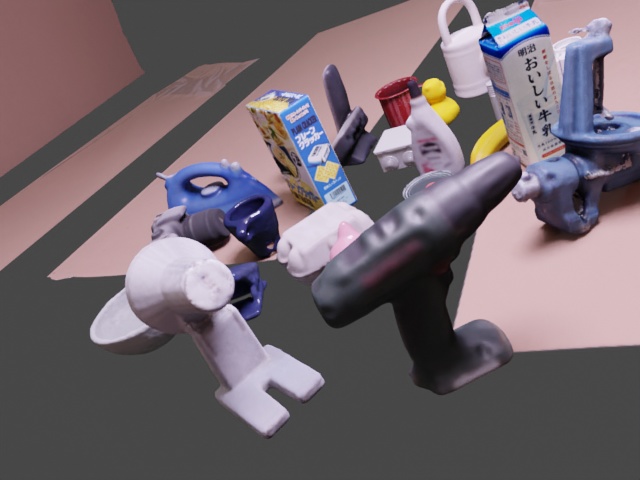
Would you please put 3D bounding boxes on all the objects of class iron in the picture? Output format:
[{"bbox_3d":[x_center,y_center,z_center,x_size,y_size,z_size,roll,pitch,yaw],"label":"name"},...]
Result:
[{"bbox_3d":[-0.214,-0.105,1.177,0.257,0.142,0.119,-12,32,26],"label":"iron"}]

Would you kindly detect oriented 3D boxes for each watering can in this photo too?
[{"bbox_3d":[0.301,-0.396,1.153,0.172,0.194,0.101,7,44,47],"label":"watering can"}]

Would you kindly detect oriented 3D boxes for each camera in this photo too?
[{"bbox_3d":[-0.251,-0.012,1.098,0.136,0.101,0.143,-19,30,16],"label":"camera"}]

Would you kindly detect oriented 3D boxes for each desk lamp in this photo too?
[{"bbox_3d":[-0.123,0.099,0.686,0.118,0.214,0.202,-42,32,-25],"label":"desk lamp"}]

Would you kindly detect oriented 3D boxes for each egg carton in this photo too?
[{"bbox_3d":[0.008,0.003,0.882,0.150,0.069,0.107,-34,29,-12],"label":"egg carton"}]

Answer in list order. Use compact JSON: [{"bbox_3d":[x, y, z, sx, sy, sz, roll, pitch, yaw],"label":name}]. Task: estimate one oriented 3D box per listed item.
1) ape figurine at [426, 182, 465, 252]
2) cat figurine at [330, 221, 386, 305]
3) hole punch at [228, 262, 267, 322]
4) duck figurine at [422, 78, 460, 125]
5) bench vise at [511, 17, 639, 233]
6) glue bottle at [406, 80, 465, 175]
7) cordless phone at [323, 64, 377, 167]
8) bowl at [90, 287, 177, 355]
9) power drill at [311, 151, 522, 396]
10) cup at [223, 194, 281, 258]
[{"bbox_3d":[0.167,-0.037,0.787,0.078,0.092,0.076,-31,29,-6],"label":"ape figurine"},{"bbox_3d":[0.067,0.019,0.753,0.128,0.118,0.067,-35,29,-13],"label":"cat figurine"},{"bbox_3d":[-0.147,0.073,0.878,0.108,0.091,0.101,-20,29,14],"label":"hole punch"},{"bbox_3d":[0.227,-0.274,1.131,0.077,0.086,0.105,-5,36,35],"label":"duck figurine"},{"bbox_3d":[0.316,-0.129,0.674,0.208,0.220,0.121,-43,32,-26],"label":"bench vise"},{"bbox_3d":[0.175,-0.179,0.929,0.078,0.173,0.037,-8,34,32],"label":"glue bottle"},{"bbox_3d":[0.033,-0.246,1.148,0.094,0.185,0.147,-12,32,26],"label":"cordless phone"},{"bbox_3d":[-0.274,0.128,0.915,0.167,0.075,0.167,-21,29,13],"label":"bowl"},{"bbox_3d":[0.117,0.046,0.571,0.229,0.209,0.075,-28,28,0],"label":"power drill"},{"bbox_3d":[-0.107,-0.011,0.978,0.091,0.095,0.117,-19,30,15],"label":"cup"}]
